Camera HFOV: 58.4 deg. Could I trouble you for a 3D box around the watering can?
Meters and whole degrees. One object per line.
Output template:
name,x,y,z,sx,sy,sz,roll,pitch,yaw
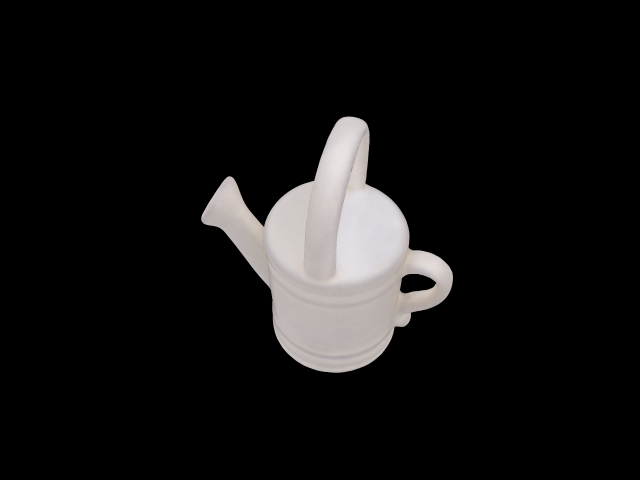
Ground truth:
watering can,0.003,0.003,0.399,0.173,0.194,0.101,-2,50,-2
